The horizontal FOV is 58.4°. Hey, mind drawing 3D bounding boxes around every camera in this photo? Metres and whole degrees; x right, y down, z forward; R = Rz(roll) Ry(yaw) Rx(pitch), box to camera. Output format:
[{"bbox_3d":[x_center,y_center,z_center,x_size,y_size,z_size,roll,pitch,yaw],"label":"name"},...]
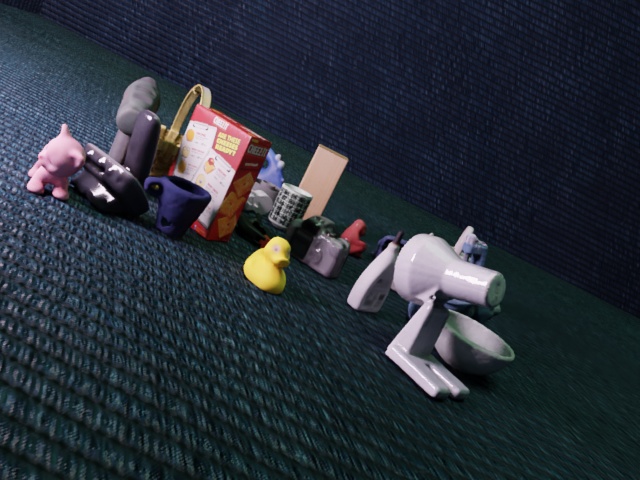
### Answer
[{"bbox_3d":[0.012,0.005,1.262,0.142,0.101,0.137,32,14,23],"label":"camera"}]

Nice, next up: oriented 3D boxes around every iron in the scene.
[{"bbox_3d":[-0.180,-0.221,1.661,0.257,0.141,0.119,32,14,22],"label":"iron"}]

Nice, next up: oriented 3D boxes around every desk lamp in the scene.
[{"bbox_3d":[0.199,0.117,0.948,0.118,0.213,0.202,14,18,-43],"label":"desk lamp"}]

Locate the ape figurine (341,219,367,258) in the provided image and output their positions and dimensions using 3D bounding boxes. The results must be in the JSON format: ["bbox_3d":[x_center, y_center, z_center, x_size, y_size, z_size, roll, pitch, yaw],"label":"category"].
[{"bbox_3d":[0.091,-0.009,1.484,0.076,0.092,0.077,20,15,-25],"label":"ape figurine"}]

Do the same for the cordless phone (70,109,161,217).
[{"bbox_3d":[-0.337,-0.147,0.986,0.147,0.185,0.094,33,15,25],"label":"cordless phone"}]

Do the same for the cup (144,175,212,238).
[{"bbox_3d":[-0.257,-0.056,0.989,0.118,0.095,0.091,16,17,-39],"label":"cup"}]

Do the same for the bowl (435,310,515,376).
[{"bbox_3d":[0.272,0.201,1.071,0.167,0.074,0.167,25,13,-6],"label":"bowl"}]

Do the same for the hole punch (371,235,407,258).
[{"bbox_3d":[0.205,0.031,1.551,0.109,0.091,0.101,25,13,-5],"label":"hole punch"}]

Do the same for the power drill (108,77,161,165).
[{"bbox_3d":[-0.368,-0.207,1.102,0.076,0.208,0.229,21,14,-22],"label":"power drill"}]

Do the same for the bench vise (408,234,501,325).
[{"bbox_3d":[0.307,0.097,1.218,0.208,0.219,0.121,13,19,-44],"label":"bench vise"}]

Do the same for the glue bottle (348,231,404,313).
[{"bbox_3d":[0.120,0.059,1.106,0.078,0.173,0.037,13,19,-45],"label":"glue bottle"}]

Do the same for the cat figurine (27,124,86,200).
[{"bbox_3d":[-0.417,-0.131,0.919,0.067,0.117,0.127,18,16,-33],"label":"cat figurine"}]

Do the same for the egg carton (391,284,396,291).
[{"bbox_3d":[0.228,0.097,1.394,0.151,0.069,0.107,21,14,-23],"label":"egg carton"}]

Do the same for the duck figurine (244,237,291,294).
[{"bbox_3d":[-0.084,0.034,1.000,0.078,0.086,0.104,19,15,-30],"label":"duck figurine"}]

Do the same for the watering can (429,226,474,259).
[{"bbox_3d":[0.357,0.045,1.566,0.173,0.194,0.101,24,13,-10],"label":"watering can"}]
